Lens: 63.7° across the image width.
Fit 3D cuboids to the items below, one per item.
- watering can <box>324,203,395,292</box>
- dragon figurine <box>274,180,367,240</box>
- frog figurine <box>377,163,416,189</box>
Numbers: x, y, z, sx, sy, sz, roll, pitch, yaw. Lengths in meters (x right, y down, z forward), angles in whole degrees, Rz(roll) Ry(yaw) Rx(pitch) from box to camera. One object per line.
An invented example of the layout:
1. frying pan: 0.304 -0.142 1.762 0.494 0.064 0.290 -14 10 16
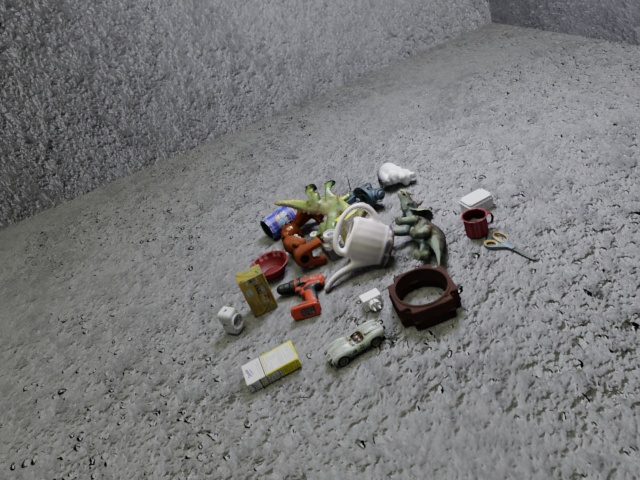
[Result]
1. watering can: 0.148 0.042 1.880 0.224 0.348 0.104 15 -2 -3
2. dragon figurine: 0.006 -0.105 2.092 0.409 0.119 0.249 -13 52 14
3. frog figurine: 0.343 -0.295 2.316 0.158 0.122 0.139 -12 11 35
